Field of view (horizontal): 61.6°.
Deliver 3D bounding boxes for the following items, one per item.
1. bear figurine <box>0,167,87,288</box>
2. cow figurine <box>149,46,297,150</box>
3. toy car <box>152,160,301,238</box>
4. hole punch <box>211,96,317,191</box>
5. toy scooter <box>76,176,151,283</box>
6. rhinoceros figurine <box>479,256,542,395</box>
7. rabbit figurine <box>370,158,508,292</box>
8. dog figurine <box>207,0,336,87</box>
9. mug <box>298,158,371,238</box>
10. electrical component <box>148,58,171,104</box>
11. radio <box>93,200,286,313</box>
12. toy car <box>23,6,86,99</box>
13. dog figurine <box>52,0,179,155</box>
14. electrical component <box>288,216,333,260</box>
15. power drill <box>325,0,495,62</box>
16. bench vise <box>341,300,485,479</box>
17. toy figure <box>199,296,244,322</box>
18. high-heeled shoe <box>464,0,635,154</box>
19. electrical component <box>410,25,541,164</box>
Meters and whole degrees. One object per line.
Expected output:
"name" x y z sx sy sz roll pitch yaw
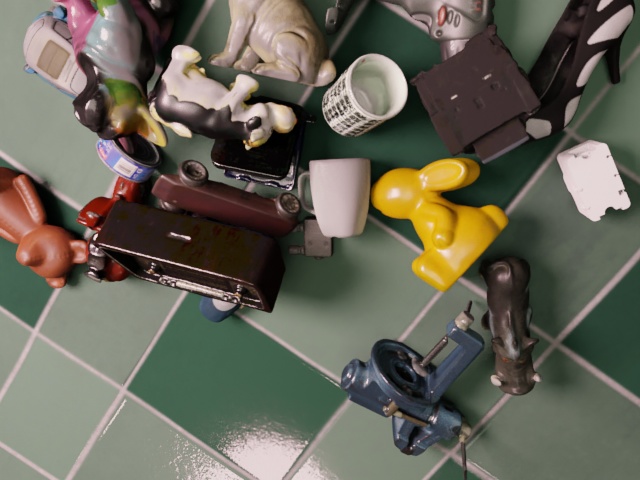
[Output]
"bear figurine" -0.456 -0.011 0.807 0.120 0.132 0.196 -36 91 23
"cow figurine" -0.116 -0.155 0.660 0.167 0.068 0.098 25 79 -9
"toy car" -0.122 -0.051 0.729 0.202 0.053 0.089 18 143 -26
"hole punch" -0.080 -0.132 0.744 0.142 0.092 0.115 13 79 8
"toy scooter" -0.304 -0.009 0.777 0.075 0.135 0.183 19 109 1
"rhinoceros figurine" 0.265 0.115 0.737 0.073 0.112 0.190 -5 96 8
"rabbit figurine" 0.148 -0.038 0.714 0.173 0.122 0.162 40 116 16
"dog figurine" -0.044 -0.297 0.665 0.172 0.121 0.190 15 106 4
"mug" 0.018 -0.057 0.737 0.110 0.081 0.107 -2 96 26
"electrical component" -0.183 -0.185 0.724 0.075 0.047 0.119 -53 49 19
"radio" -0.164 0.025 0.716 0.230 0.131 0.073 14 68 12
"toy car" -0.343 -0.245 0.736 0.161 0.103 0.109 39 108 -1
"dog figurine" -0.240 -0.225 0.690 0.109 0.191 0.219 -2 111 35
"electrical component" -0.002 -0.002 0.791 0.094 0.021 0.063 0 105 8
"power drill" 0.113 -0.282 0.668 0.207 0.086 0.231 10 107 11
"bench vise" 0.160 0.203 0.773 0.224 0.129 0.240 34 115 0
"toy figure" -0.121 0.058 0.810 0.064 0.058 0.154 27 111 -40
"high-heeled shoe" 0.268 -0.212 0.651 0.249 0.086 0.145 -28 116 -1
"electrical component" 0.186 -0.160 0.626 0.115 0.058 0.134 -31 89 23
